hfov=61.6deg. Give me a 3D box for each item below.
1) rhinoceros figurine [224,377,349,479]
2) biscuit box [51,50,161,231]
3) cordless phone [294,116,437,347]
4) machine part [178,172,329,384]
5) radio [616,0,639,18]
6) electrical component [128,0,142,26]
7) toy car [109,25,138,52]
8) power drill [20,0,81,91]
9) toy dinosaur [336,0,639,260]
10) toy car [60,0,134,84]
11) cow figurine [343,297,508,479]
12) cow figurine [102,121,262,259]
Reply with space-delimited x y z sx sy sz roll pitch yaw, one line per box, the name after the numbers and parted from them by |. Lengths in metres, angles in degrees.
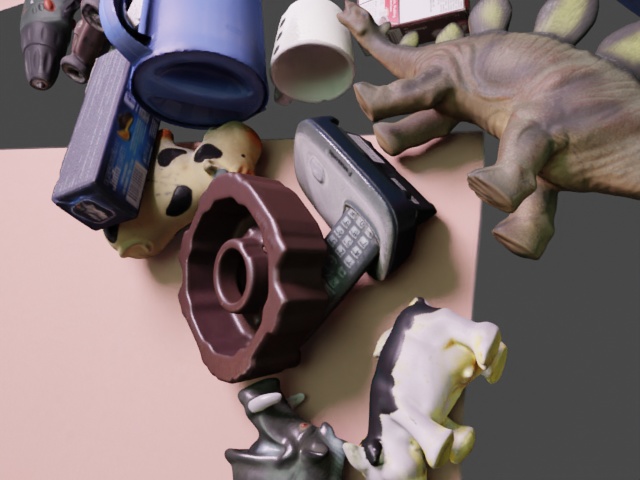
-0.018 0.201 0.420 0.112 0.073 0.190 -39 61 9 | rhinoceros figurine
-0.208 -0.110 0.548 0.063 0.059 0.203 -15 54 23 | biscuit box
-0.002 -0.002 0.488 0.184 0.088 0.147 -51 58 21 | cordless phone
-0.063 0.031 0.474 0.179 0.056 0.179 -1 88 49 | machine part
0.263 -0.245 0.412 0.073 0.131 0.230 -39 60 10 | radio
-0.224 -0.307 0.716 0.102 0.045 0.078 -40 89 10 | electrical component
-0.190 -0.252 0.658 0.073 0.056 0.201 36 90 5 | toy car
-0.340 -0.341 0.765 0.207 0.086 0.232 -31 59 23 | power drill
0.190 -0.091 0.411 0.198 0.105 0.472 -47 64 -1 | toy dinosaur
-0.261 -0.258 0.637 0.202 0.053 0.089 -16 40 56 | toy car
0.067 0.129 0.408 0.098 0.068 0.167 23 79 35 | cow figurine
-0.144 -0.053 0.563 0.195 0.085 0.127 -38 55 6 | cow figurine
